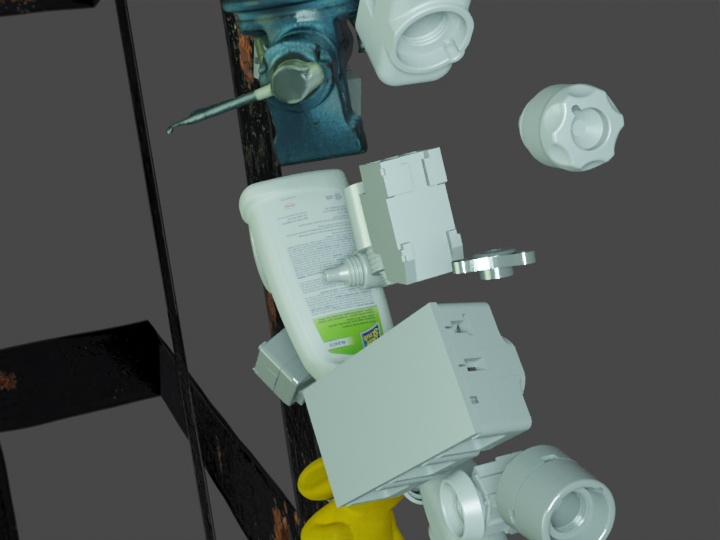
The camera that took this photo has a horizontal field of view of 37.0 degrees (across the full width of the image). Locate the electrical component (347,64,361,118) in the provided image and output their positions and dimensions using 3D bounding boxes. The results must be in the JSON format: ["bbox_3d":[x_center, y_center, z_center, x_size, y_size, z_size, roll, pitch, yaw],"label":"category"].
[{"bbox_3d":[-0.033,-0.149,0.907,0.066,0.055,0.048,-124,29,-51],"label":"electrical component"}]

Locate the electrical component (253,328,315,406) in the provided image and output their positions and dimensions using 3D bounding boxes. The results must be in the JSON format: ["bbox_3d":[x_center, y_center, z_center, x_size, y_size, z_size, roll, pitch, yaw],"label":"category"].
[{"bbox_3d":[-0.049,0.080,1.060,0.061,0.096,0.061,44,153,12],"label":"electrical component"}]

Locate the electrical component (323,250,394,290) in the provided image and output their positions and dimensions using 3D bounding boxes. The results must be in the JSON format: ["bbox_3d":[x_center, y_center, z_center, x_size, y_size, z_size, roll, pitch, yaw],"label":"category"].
[{"bbox_3d":[0.000,0.000,0.886,0.035,0.061,0.035,169,90,-72],"label":"electrical component"}]

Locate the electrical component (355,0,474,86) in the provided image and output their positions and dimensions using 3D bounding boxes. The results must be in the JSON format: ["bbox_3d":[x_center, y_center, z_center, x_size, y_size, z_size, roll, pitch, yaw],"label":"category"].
[{"bbox_3d":[0.036,-0.166,0.687,0.095,0.054,0.059,104,150,-54],"label":"electrical component"}]

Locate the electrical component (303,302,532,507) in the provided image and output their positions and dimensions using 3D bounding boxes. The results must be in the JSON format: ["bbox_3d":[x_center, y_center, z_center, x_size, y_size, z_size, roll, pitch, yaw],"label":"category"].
[{"bbox_3d":[0.037,0.093,0.731,0.150,0.062,0.089,-38,62,43],"label":"electrical component"}]

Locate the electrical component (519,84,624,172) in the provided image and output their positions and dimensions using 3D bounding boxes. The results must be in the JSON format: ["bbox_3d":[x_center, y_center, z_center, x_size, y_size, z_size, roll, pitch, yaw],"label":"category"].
[{"bbox_3d":[0.103,-0.074,0.552,0.062,0.043,0.043,-150,51,-69],"label":"electrical component"}]

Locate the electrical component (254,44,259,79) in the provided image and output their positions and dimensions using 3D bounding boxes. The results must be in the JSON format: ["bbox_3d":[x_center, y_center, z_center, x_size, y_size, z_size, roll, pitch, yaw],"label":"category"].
[{"bbox_3d":[-0.072,-0.204,1.002,0.055,0.055,0.047,-138,44,-63],"label":"electrical component"}]

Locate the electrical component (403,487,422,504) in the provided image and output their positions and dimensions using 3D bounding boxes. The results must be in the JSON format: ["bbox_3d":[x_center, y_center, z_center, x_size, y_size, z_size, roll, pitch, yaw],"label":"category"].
[{"bbox_3d":[0.047,0.168,0.880,0.046,0.040,0.040,170,89,-78],"label":"electrical component"}]

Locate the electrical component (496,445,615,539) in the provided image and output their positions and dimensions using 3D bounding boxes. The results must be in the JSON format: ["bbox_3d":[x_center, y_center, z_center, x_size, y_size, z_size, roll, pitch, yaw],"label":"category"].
[{"bbox_3d":[0.115,0.136,0.627,0.047,0.055,0.055,-151,52,-63],"label":"electrical component"}]

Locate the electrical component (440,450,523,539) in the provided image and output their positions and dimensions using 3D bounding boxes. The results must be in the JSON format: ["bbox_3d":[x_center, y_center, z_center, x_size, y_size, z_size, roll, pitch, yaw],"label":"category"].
[{"bbox_3d":[0.087,0.154,0.720,0.066,0.055,0.048,99,154,-47],"label":"electrical component"}]

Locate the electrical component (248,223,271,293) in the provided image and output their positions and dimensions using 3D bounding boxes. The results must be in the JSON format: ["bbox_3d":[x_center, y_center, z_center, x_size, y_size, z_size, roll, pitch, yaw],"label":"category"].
[{"bbox_3d":[-0.070,-0.035,1.083,0.108,0.060,0.108,169,90,-73],"label":"electrical component"}]

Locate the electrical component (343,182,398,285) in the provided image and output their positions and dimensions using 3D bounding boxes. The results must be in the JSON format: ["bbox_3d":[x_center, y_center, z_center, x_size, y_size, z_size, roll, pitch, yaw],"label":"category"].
[{"bbox_3d":[0.016,-0.028,0.848,0.043,0.043,0.081,146,112,-71],"label":"electrical component"}]

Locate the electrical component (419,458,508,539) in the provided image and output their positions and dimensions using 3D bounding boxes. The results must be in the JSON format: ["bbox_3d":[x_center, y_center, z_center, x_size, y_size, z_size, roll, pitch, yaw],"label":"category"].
[{"bbox_3d":[0.073,0.187,0.804,0.079,0.043,0.077,100,153,-49],"label":"electrical component"}]

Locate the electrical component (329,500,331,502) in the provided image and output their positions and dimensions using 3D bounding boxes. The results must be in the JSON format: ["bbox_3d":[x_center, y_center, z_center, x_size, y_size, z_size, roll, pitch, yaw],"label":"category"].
[{"bbox_3d":[-0.015,0.211,1.091,0.055,0.048,0.066,-44,59,61],"label":"electrical component"}]
